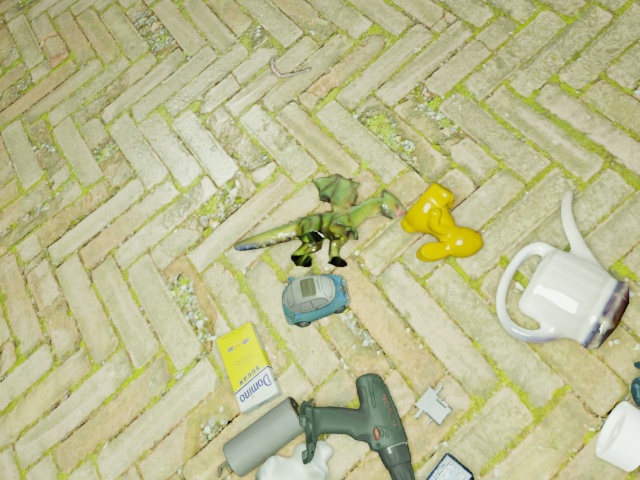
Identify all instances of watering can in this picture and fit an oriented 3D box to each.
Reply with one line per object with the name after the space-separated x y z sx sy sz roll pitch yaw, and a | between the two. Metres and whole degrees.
0.504 0.068 1.031 0.226 0.102 0.351 31 75 26 | watering can

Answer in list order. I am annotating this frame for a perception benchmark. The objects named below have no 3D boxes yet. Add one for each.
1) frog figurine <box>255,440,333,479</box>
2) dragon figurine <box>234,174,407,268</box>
-0.048 0.466 1.013 0.138 0.120 0.162 13 33 30 | frog figurine
0.004 -0.064 1.266 0.410 0.119 0.249 3 49 16 | dragon figurine
